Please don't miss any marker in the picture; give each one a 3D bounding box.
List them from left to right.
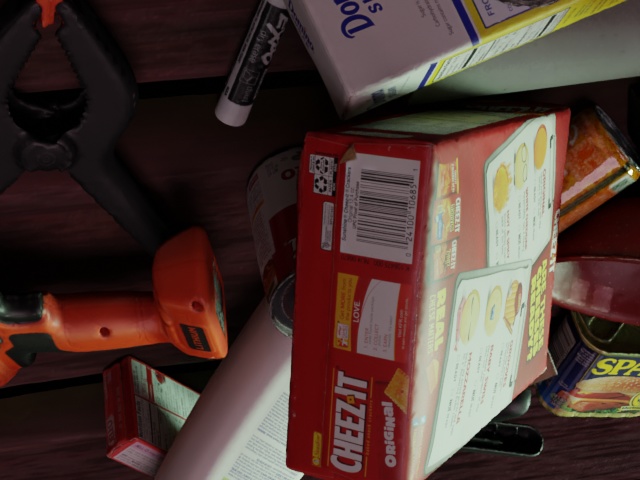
[{"bbox_3d":[-0.028,-0.113,0.569,0.020,0.020,0.121,9,131,-23],"label":"marker"}]

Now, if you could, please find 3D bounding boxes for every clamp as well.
[{"bbox_3d":[-0.140,-0.053,0.587,0.164,0.036,0.210,4,136,-21],"label":"clamp"},{"bbox_3d":[0.084,0.141,0.793,0.172,0.039,0.120,-8,145,23],"label":"clamp"}]

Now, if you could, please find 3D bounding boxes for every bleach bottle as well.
[{"bbox_3d":[-0.060,0.145,0.704,0.251,0.068,0.102,-53,130,-3],"label":"bleach bottle"}]

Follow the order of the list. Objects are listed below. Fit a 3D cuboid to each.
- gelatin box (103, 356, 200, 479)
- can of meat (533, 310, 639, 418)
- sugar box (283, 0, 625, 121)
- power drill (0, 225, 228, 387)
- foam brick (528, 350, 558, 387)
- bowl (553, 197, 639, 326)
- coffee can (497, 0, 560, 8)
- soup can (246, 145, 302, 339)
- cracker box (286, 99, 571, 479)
[{"bbox_3d":[-0.112,0.132,0.751,0.030,0.073,0.089,-36,132,20],"label":"gelatin box"},{"bbox_3d":[0.221,0.090,0.809,0.102,0.057,0.084,4,135,-18],"label":"can of meat"},{"bbox_3d":[0.071,-0.133,0.498,0.176,0.093,0.048,-23,172,-6],"label":"sugar box"},{"bbox_3d":[-0.152,0.035,0.616,0.187,0.057,0.184,-5,158,2],"label":"power drill"},{"bbox_3d":[0.131,0.067,0.765,0.051,0.053,0.078,-23,135,8],"label":"foam brick"},{"bbox_3d":[0.216,0.013,0.700,0.162,0.055,0.162,12,166,3],"label":"bowl"},{"bbox_3d":[0.103,-0.179,0.430,0.140,0.103,0.102,-48,136,-13],"label":"coffee can"},{"bbox_3d":[-0.004,0.001,0.628,0.068,0.102,0.068,-7,135,-8],"label":"soup can"},{"bbox_3d":[0.063,0.016,0.558,0.072,0.213,0.164,10,105,27],"label":"cracker box"}]
